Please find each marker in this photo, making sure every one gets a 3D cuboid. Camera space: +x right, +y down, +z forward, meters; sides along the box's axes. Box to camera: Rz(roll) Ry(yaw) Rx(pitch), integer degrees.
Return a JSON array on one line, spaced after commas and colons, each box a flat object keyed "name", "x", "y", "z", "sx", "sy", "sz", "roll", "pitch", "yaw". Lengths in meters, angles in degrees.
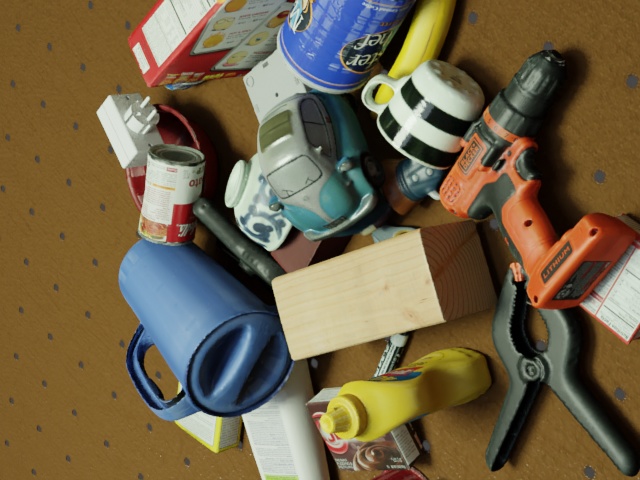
[{"name": "marker", "x": 0.077, "y": 0.123, "z": 1.142, "sx": 0.020, "sy": 0.020, "sz": 0.121, "roll": 41, "pitch": 125, "yaw": 32}]

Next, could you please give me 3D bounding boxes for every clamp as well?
[{"name": "clamp", "x": 0.201, "y": 0.125, "z": 1.002, "sx": 0.165, "sy": 0.036, "sz": 0.210, "roll": -20, "pitch": 82, "yaw": 45}, {"name": "clamp", "x": -0.080, "y": 0.018, "z": 1.228, "sx": 0.172, "sy": 0.120, "sz": 0.039, "roll": 36, "pitch": 84, "yaw": 31}]

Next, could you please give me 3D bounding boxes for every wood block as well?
[{"name": "wood block", "x": 0.060, "y": 0.052, "z": 1.066, "sx": 0.207, "sy": 0.090, "sz": 0.090, "roll": -20, "pitch": 82, "yaw": 43}]

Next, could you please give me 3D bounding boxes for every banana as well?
[{"name": "banana", "x": 0.096, "y": -0.198, "z": 1.042, "sx": 0.070, "sy": 0.037, "sz": 0.198, "roll": -119, "pitch": 41, "yaw": -58}]

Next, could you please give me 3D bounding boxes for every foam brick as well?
[{"name": "foam brick", "x": -0.008, "y": 0.001, "z": 1.178, "sx": 0.053, "sy": 0.051, "sz": 0.078, "roll": 50, "pitch": 130, "yaw": 25}]

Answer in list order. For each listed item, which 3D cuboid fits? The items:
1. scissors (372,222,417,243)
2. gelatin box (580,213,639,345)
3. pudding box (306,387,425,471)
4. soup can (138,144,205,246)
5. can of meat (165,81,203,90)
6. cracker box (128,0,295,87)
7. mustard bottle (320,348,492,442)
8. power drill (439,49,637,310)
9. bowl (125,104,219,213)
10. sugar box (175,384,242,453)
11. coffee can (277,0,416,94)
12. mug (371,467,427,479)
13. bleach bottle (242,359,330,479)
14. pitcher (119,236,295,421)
[{"name": "scissors", "x": 0.054, "y": -0.002, "z": 1.138, "sx": 0.202, "sy": 0.016, "sz": 0.096, "roll": 33, "pitch": 117, "yaw": 36}, {"name": "gelatin box", "x": 0.265, "y": 0.034, "z": 0.923, "sx": 0.073, "sy": 0.030, "sz": 0.089, "roll": 42, "pitch": 126, "yaw": 30}, {"name": "pudding box", "x": 0.048, "y": 0.204, "z": 1.159, "sx": 0.114, "sy": 0.039, "sz": 0.090, "roll": -15, "pitch": 107, "yaw": 45}, {"name": "soup can", "x": -0.173, "y": -0.053, "z": 1.241, "sx": 0.069, "sy": 0.068, "sz": 0.102, "roll": 29, "pitch": 118, "yaw": 38}, {"name": "can of meat", "x": -0.157, "y": -0.236, "z": 1.273, "sx": 0.084, "sy": 0.057, "sz": 0.102, "roll": -14, "pitch": 88, "yaw": 48}, {"name": "cracker box", "x": -0.079, "y": -0.249, "z": 1.114, "sx": 0.214, "sy": 0.163, "sz": 0.072, "roll": -37, "pitch": 75, "yaw": 44}, {"name": "mustard bottle", "x": 0.073, "y": 0.152, "z": 1.028, "sx": 0.096, "sy": 0.191, "sz": 0.058, "roll": -16, "pitch": 88, "yaw": 46}, {"name": "power drill", "x": 0.194, "y": -0.048, "z": 0.935, "sx": 0.185, "sy": 0.057, "sz": 0.188, "roll": -62, "pitch": 42, "yaw": 37}, {"name": "bowl", "x": -0.174, "y": -0.090, "z": 1.324, "sx": 0.162, "sy": 0.055, "sz": 0.162, "roll": 12, "pitch": 108, "yaw": 43}, {"name": "sugar box", "x": -0.134, "y": 0.169, "z": 1.350, "sx": 0.093, "sy": 0.048, "sz": 0.176, "roll": 26, "pitch": 113, "yaw": 40}, {"name": "coffee can", "x": 0.029, "y": -0.223, "z": 1.027, "sx": 0.103, "sy": 0.102, "sz": 0.140, "roll": 59, "pitch": 145, "yaw": 18}, {"name": "mug", "x": 0.075, "y": 0.290, "z": 1.136, "sx": 0.117, "sy": 0.081, "sz": 0.093, "roll": -44, "pitch": 68, "yaw": 42}, {"name": "bleach bottle", "x": -0.037, "y": 0.263, "z": 1.260, "sx": 0.103, "sy": 0.067, "sz": 0.251, "roll": -8, "pitch": 95, "yaw": 47}, {"name": "pitcher", "x": -0.148, "y": 0.092, "z": 1.221, "sx": 0.243, "sy": 0.149, "sz": 0.145, "roll": 40, "pitch": 124, "yaw": 49}]
